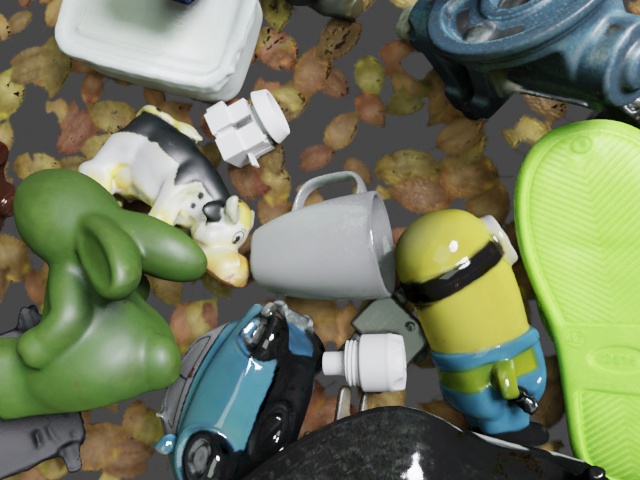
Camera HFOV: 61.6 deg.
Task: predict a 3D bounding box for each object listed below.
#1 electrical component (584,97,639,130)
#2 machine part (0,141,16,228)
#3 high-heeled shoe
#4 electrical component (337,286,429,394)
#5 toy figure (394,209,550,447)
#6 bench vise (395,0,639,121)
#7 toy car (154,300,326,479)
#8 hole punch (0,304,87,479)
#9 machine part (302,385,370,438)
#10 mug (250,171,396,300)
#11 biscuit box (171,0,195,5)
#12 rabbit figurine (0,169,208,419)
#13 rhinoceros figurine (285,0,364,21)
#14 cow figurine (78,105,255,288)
[{"bbox_3d":[0.250,-0.108,0.382,0.058,0.134,0.115,39,88,9],"label":"electrical component"},{"bbox_3d":[-0.322,-0.019,0.422,0.056,0.179,0.179,22,87,6],"label":"machine part"},{"bbox_3d":[0.076,0.176,0.361,0.249,0.145,0.086,-4,52,9],"label":"high-heeled shoe"},{"bbox_3d":[0.061,0.075,0.440,0.063,0.021,0.094,42,89,9],"label":"electrical component"},{"bbox_3d":[0.114,0.065,0.396,0.082,0.089,0.180,-11,92,47],"label":"toy figure"},{"bbox_3d":[0.103,-0.177,0.350,0.129,0.240,0.224,-39,41,8],"label":"bench vise"},{"bbox_3d":[-0.069,0.121,0.413,0.103,0.109,0.161,10,76,31],"label":"toy car"},{"bbox_3d":[-0.266,0.141,0.446,0.116,0.092,0.142,-16,75,-32],"label":"hole punch"},{"bbox_3d":[0.011,0.230,0.385,0.079,0.079,0.243,7,72,7],"label":"machine part"},{"bbox_3d":[-0.001,-0.001,0.429,0.107,0.080,0.109,-10,72,15],"label":"mug"},{"bbox_3d":[-0.084,-0.265,0.426,0.063,0.059,0.203,19,52,7],"label":"biscuit box"},{"bbox_3d":[-0.170,0.030,0.385,0.159,0.121,0.170,-8,98,32],"label":"rabbit figurine"},{"bbox_3d":[0.024,-0.285,0.463,0.112,0.073,0.190,29,90,20],"label":"rhinoceros figurine"},{"bbox_3d":[-0.109,-0.036,0.452,0.167,0.068,0.098,36,83,8],"label":"cow figurine"}]
